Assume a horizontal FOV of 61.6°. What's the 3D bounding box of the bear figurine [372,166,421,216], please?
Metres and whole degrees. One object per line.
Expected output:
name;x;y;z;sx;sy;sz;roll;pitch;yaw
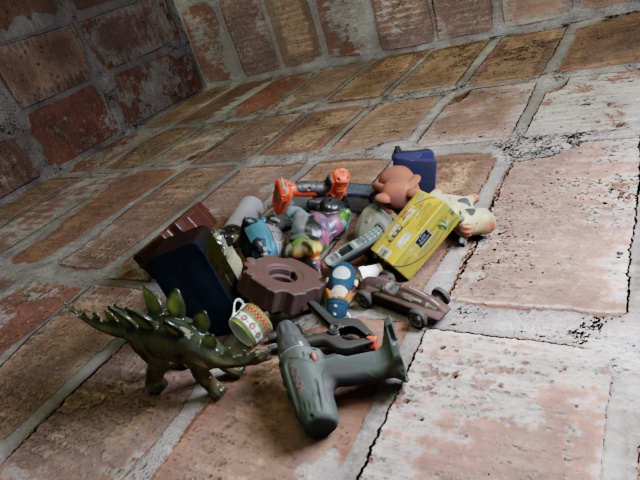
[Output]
bear figurine;0.192;-0.101;1.287;0.120;0.131;0.196;-13;26;9

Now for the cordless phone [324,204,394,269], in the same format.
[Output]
cordless phone;0.084;0.003;1.228;0.184;0.088;0.147;-27;29;-8

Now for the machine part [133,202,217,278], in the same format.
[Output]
machine part;-0.383;0.000;1.434;0.201;0.087;0.201;-31;16;30

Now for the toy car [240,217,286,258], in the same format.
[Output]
toy car;-0.136;0.007;1.333;0.103;0.109;0.162;-9;33;-23

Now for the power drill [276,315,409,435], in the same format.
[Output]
power drill;0.032;0.192;0.885;0.207;0.085;0.232;-14;39;0

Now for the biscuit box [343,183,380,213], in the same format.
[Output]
biscuit box;0.078;-0.118;1.471;0.203;0.059;0.063;12;42;43

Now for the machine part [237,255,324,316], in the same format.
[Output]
machine part;-0.079;0.089;1.114;0.179;0.056;0.179;12;21;-5

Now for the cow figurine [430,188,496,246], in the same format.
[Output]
cow figurine;0.301;-0.055;1.198;0.127;0.085;0.195;-30;32;-33

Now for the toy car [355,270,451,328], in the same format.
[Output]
toy car;0.156;0.107;1.029;0.089;0.053;0.202;-32;29;-30

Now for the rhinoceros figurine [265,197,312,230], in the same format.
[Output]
rhinoceros figurine;-0.087;-0.070;1.479;0.112;0.073;0.190;18;42;34

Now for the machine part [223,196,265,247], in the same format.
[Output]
machine part;-0.215;-0.055;1.513;0.079;0.079;0.243;-9;28;17

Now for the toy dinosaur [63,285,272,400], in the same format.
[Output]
toy dinosaur;-0.299;0.183;1.008;0.472;0.198;0.105;-1;29;26

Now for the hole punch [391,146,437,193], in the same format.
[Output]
hole punch;0.246;-0.169;1.395;0.116;0.142;0.092;-5;32;0

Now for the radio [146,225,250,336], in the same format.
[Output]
radio;-0.247;0.094;1.107;0.131;0.229;0.073;-16;27;14

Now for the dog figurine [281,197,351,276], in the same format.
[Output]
dog figurine;-0.003;-0.004;1.269;0.192;0.108;0.219;-16;31;-2

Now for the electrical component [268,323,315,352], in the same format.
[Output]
electrical component;-0.055;0.188;1.038;0.094;0.021;0.063;-17;27;3

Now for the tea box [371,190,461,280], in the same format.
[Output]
tea box;0.199;-0.012;1.127;0.169;0.068;0.098;-49;32;1

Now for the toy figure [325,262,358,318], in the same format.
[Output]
toy figure;0.039;0.104;1.097;0.064;0.057;0.154;-22;26;23

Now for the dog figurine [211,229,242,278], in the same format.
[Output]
dog figurine;-0.241;0.052;1.215;0.173;0.190;0.121;0;33;34
